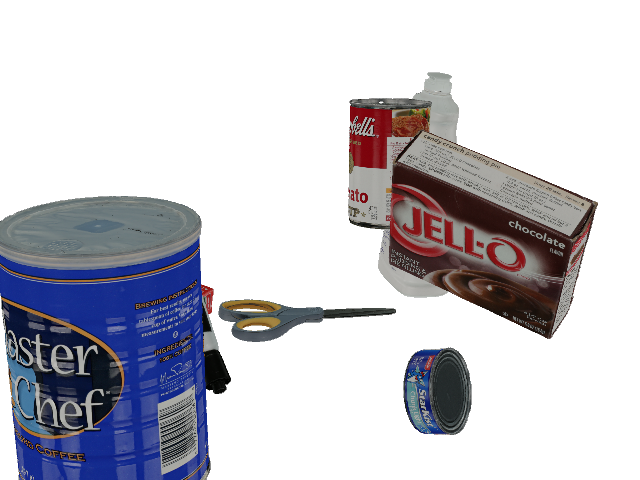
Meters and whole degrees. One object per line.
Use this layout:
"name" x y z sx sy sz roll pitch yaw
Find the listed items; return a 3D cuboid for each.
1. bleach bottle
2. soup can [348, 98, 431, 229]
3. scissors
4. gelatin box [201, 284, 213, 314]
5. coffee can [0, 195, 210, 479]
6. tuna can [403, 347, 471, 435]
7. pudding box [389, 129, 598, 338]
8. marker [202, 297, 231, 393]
"bleach bottle" 0.123 -0.067 1.239 0.068 0.251 0.103 -2 23 -21
"soup can" 0.057 -0.065 0.889 0.068 0.102 0.068 1 12 0
"scissors" -0.015 0.090 1.188 0.201 0.016 0.096 4 21 1
"gelatin box" -0.157 0.055 0.999 0.089 0.030 0.073 19 27 27
"coffee can" -0.110 0.057 0.552 0.103 0.140 0.103 0 18 0
"tuna can" 0.117 0.150 1.062 0.034 0.086 0.086 -7 -4 34
"pudding box" 0.095 -0.004 0.614 0.114 0.039 0.090 24 -35 21
"marker" -0.088 0.051 0.749 0.020 0.121 0.020 -18 -25 -8
